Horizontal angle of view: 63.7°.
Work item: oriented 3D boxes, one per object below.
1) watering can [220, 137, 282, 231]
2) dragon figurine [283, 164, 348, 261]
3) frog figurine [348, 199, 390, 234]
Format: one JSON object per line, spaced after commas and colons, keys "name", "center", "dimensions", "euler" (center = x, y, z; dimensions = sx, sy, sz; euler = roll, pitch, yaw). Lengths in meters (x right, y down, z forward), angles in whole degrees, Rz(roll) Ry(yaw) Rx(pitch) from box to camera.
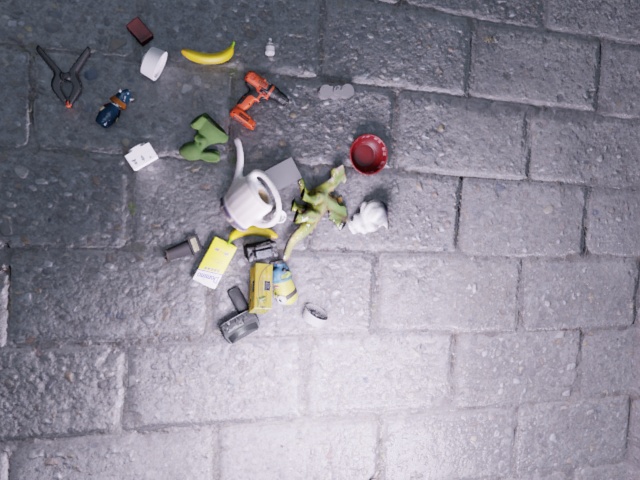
{"name": "watering can", "center": [-0.273, -0.180, 1.862], "dimensions": [0.222, 0.104, 0.351], "euler": [-37, 77, 20]}
{"name": "dragon figurine", "center": [0.006, -0.100, 1.979], "dimensions": [0.242, 0.122, 0.410], "euler": [14, 90, -25]}
{"name": "frog figurine", "center": [0.188, -0.091, 2.024], "dimensions": [0.160, 0.120, 0.140], "euler": [-9, 64, -7]}
